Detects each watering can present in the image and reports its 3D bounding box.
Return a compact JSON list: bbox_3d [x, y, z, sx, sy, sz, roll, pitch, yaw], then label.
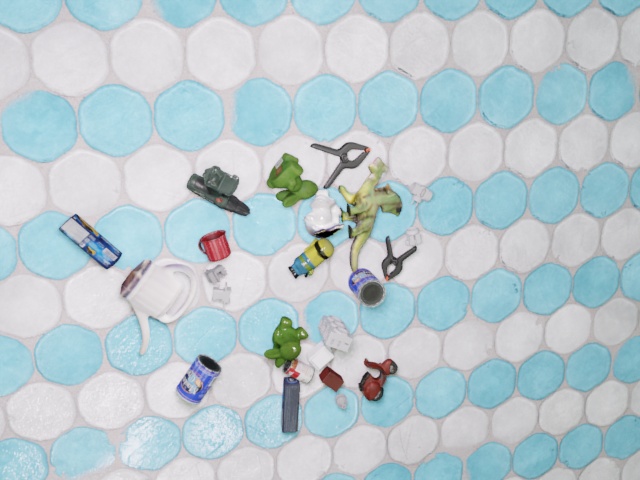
[{"bbox_3d":[-0.572,0.210,1.734,0.223,0.105,0.347,37,93,-16],"label":"watering can"}]

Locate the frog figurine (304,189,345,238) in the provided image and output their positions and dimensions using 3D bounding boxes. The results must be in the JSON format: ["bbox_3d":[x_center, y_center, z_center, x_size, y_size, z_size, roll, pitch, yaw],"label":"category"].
[{"bbox_3d":[0.006,-0.091,1.813,0.137,0.121,0.162,-20,70,2],"label":"frog figurine"}]

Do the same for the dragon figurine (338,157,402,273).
[{"bbox_3d":[0.194,-0.097,1.845,0.244,0.124,0.403,-15,114,-17],"label":"dragon figurine"}]
